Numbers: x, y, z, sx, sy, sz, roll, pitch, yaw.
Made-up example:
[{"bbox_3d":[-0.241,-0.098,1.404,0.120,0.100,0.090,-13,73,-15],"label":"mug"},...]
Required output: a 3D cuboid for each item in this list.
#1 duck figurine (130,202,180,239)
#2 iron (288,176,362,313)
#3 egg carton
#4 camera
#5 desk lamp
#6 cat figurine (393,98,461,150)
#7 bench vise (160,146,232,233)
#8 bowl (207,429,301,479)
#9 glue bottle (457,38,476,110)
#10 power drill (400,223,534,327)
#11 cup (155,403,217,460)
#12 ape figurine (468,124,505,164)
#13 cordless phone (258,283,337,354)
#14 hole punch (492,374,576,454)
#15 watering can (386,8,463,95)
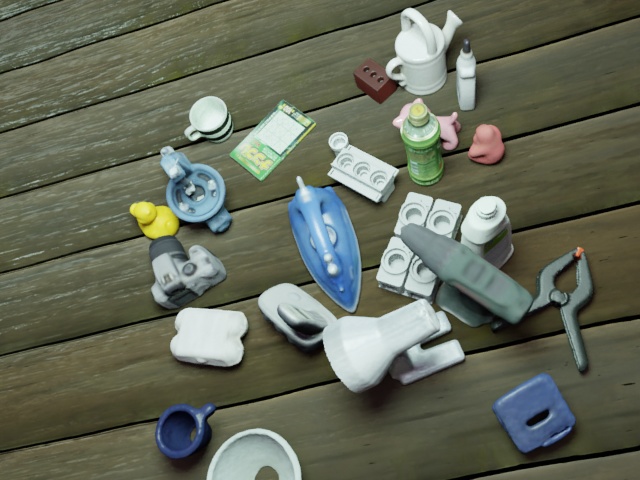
[{"bbox_3d":[-0.358,-0.049,1.223,0.104,0.086,0.077,20,75,21],"label":"duck figurine"},{"bbox_3d":[0.010,0.004,1.079,0.118,0.142,0.258,-23,65,4],"label":"iron"},{"bbox_3d":[-0.213,0.187,1.101,0.150,0.069,0.107,1,69,15],"label":"egg carton"},{"bbox_3d":[-0.286,0.047,1.158,0.143,0.101,0.136,-31,65,1],"label":"camera"},{"bbox_3d":[0.124,0.169,0.944,0.203,0.214,0.118,-24,65,4],"label":"desk lamp"},{"bbox_3d":[0.213,-0.236,1.138,0.127,0.118,0.067,3,69,15],"label":"cat figurine"},{"bbox_3d":[-0.284,-0.119,1.159,0.206,0.220,0.121,31,79,23],"label":"bench vise"},{"bbox_3d":[-0.104,0.413,0.980,0.167,0.075,0.167,-5,68,12],"label":"bowl"},{"bbox_3d":[0.288,-0.333,1.127,0.037,0.173,0.078,-6,67,12],"label":"glue bottle"},{"bbox_3d":[0.239,0.071,0.958,0.229,0.209,0.076,31,79,23],"label":"power drill"},{"bbox_3d":[-0.224,0.337,1.029,0.118,0.095,0.091,-39,65,-3],"label":"cup"},{"bbox_3d":[0.321,-0.192,1.107,0.078,0.092,0.076,-34,64,-1],"label":"ape figurine"},{"bbox_3d":[-0.054,0.124,1.022,0.147,0.185,0.094,33,80,24],"label":"cordless phone"},{"bbox_3d":[0.343,0.278,0.913,0.108,0.091,0.101,-31,65,0],"label":"hole punch"},{"bbox_3d":[0.208,-0.397,1.162,0.100,0.194,0.173,31,79,23],"label":"watering can"}]
